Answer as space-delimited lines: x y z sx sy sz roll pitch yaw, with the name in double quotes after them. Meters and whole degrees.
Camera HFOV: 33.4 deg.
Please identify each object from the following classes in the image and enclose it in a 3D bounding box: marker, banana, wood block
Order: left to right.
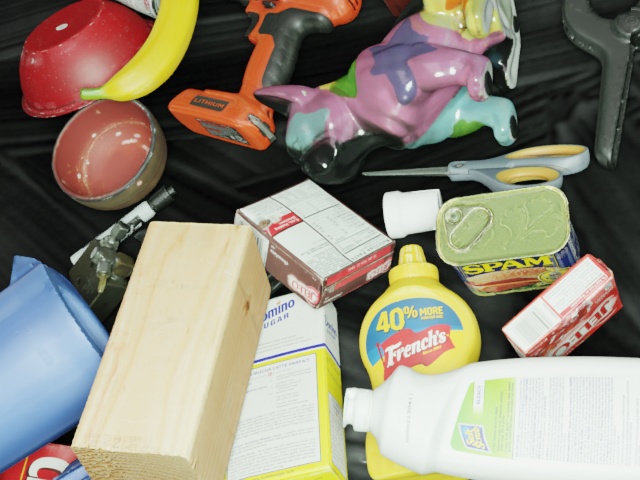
-0.188 -0.013 1.027 0.121 0.020 0.020 -37 59 4 "marker"
-0.155 -0.205 1.022 0.069 0.037 0.197 28 70 -10 "banana"
-0.107 0.094 0.823 0.090 0.091 0.206 2 51 14 "wood block"

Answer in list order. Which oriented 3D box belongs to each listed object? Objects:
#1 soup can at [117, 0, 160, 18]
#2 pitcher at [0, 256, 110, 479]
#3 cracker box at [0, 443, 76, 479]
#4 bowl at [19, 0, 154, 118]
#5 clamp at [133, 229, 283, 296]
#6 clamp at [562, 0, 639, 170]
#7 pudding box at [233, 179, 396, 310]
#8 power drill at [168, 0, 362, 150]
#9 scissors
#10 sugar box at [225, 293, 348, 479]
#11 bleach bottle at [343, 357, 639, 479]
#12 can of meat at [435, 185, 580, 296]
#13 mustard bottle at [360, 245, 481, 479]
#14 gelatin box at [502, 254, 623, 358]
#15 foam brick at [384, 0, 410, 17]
-0.183 -0.273 1.109 0.102 0.068 0.068 29 81 29 "soup can"
-0.276 0.143 0.868 0.242 0.145 0.149 -36 38 -5 "pitcher"
-0.294 0.252 0.928 0.214 0.072 0.164 4 70 23 "cracker box"
-0.243 -0.194 1.072 0.162 0.055 0.162 -19 36 15 "bowl"
-0.107 0.028 0.966 0.172 0.039 0.120 -17 68 18 "clamp"
0.275 -0.175 0.893 0.165 0.036 0.210 -23 61 12 "clamp"
-0.006 0.001 0.909 0.089 0.039 0.114 -25 52 -38 "pudding box"
-0.070 -0.189 1.031 0.185 0.057 0.187 18 77 35 "power drill"
0.122 -0.051 0.890 0.202 0.016 0.096 -7 24 19 "scissors"
-0.030 0.126 0.863 0.093 0.048 0.176 -16 44 15 "sugar box"
0.143 0.123 0.763 0.251 0.068 0.102 4 70 6 "bleach bottle"
0.151 0.003 0.841 0.102 0.084 0.057 -8 66 19 "can of meat"
0.081 0.094 0.847 0.096 0.058 0.191 -11 64 17 "mustard bottle"
0.186 0.059 0.809 0.089 0.073 0.030 -41 60 1 "gelatin box"
0.086 -0.243 0.978 0.053 0.078 0.051 16 76 27 "foam brick"
